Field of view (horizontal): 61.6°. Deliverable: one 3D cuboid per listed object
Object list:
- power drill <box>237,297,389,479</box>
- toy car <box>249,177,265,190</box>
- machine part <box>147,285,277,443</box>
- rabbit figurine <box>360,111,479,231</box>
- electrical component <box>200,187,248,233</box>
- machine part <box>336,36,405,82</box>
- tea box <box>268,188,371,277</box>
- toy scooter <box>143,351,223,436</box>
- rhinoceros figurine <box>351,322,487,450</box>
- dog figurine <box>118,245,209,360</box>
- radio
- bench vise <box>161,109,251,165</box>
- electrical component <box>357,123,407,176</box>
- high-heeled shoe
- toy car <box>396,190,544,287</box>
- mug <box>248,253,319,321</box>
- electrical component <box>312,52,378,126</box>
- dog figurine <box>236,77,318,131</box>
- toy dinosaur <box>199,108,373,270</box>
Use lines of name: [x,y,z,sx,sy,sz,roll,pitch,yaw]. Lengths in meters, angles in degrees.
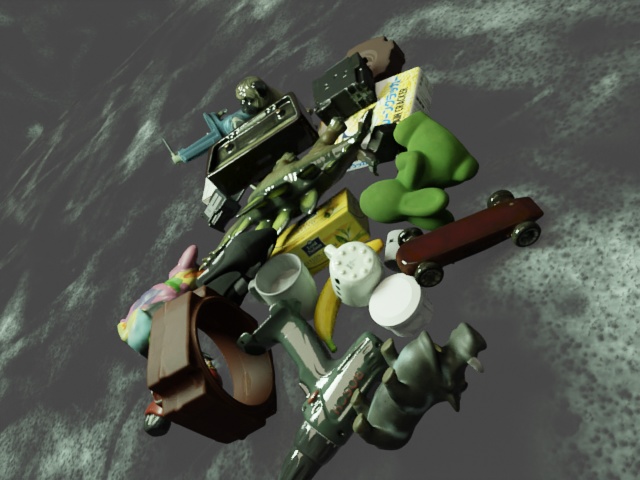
power drill: [-0.026,0.193,0.747,0.232,0.085,0.208,-47,52,-5]
toy car: [-0.123,-0.128,1.145,0.056,0.073,0.202,-48,38,-4]
machine part: [-0.155,0.184,0.811,0.087,0.200,0.202,-30,42,19]
rabbit figurine: [0.148,-0.079,0.822,0.170,0.121,0.159,-41,55,2]
electrical component: [-0.211,-0.082,1.200,0.119,0.047,0.075,-56,38,8]
machine part: [0.095,-0.353,1.142,0.179,0.056,0.179,-24,44,26]
tea box: [-0.002,-0.003,0.910,0.169,0.068,0.098,-36,22,17]
toy scooter: [-0.241,0.250,0.942,0.184,0.075,0.135,-34,39,25]
rhinoceros figurine: [0.117,0.174,0.638,0.190,0.112,0.073,-54,8,14]
dog figurine: [-0.287,0.118,1.058,0.219,0.108,0.192,-52,16,-11]
radio: [-0.120,-0.193,1.083,0.230,0.073,0.131,-29,39,15]
bench vise: [-0.254,-0.251,1.321,0.241,0.128,0.224,-32,30,-7]
electrical component: [0.111,-0.146,0.872,0.045,0.102,0.078,49,133,31]
high-heeled shoe: [-0.136,0.057,0.936,0.145,0.248,0.086,-38,79,-15]
toy car: [0.201,-0.001,0.731,0.202,0.053,0.089,-23,38,2]
mug: [-0.054,0.088,0.863,0.110,0.107,0.081,-16,42,21]
electrical component: [0.044,-0.292,1.031,0.115,0.058,0.134,-27,41,21]
dog figurine: [-0.113,-0.305,1.191,0.121,0.190,0.172,-46,37,3]
toy dinosaur: [-0.068,-0.078,0.961,0.471,0.105,0.198,-38,10,41]
